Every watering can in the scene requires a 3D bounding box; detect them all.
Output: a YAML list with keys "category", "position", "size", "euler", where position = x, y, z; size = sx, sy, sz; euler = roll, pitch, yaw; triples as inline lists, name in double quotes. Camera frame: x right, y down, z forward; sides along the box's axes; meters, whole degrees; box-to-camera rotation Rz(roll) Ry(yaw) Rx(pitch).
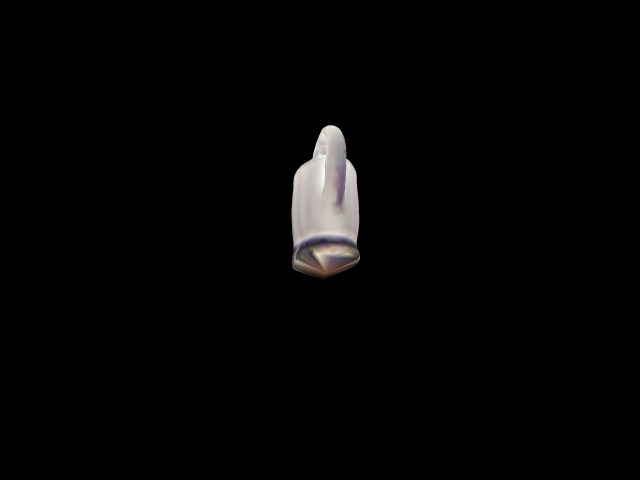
- category: "watering can"
  position: [0.003, -0.043, 0.850]
  size: [0.104, 0.228, 0.342]
  euler: [2, -18, -7]
